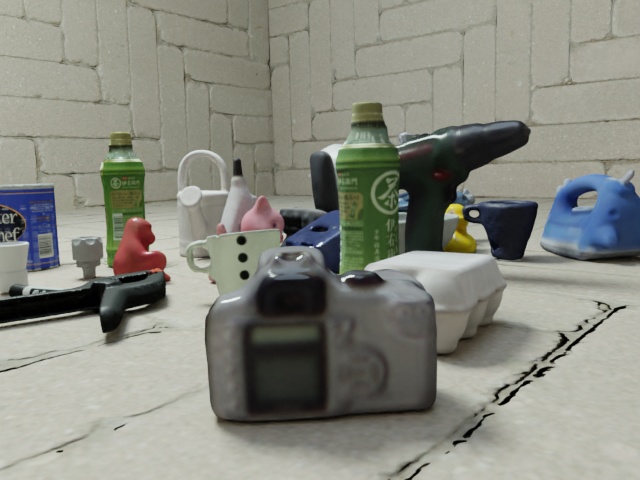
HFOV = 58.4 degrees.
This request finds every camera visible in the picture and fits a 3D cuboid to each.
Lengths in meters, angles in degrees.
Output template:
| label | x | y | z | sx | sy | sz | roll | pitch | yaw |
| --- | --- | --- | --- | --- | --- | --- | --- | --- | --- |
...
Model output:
| label | x | y | z | sx | sy | sz | roll | pitch | yaw |
| --- | --- | --- | --- | --- | --- | --- | --- | --- | --- |
| camera | -0.002 | 0.052 | 0.401 | 0.143 | 0.101 | 0.137 | -2 | 7 | -4 |

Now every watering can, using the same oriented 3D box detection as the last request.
| label | x | y | z | sx | sy | sz | roll | pitch | yaw |
| --- | --- | --- | --- | --- | --- | --- | --- | --- | --- |
| watering can | -0.212 | -0.069 | 1.058 | 0.101 | 0.194 | 0.172 | -4 | 7 | -18 |

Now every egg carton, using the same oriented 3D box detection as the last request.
| label | x | y | z | sx | sy | sz | roll | pitch | yaw |
| --- | --- | --- | --- | --- | --- | --- | --- | --- | --- |
| egg carton | 0.102 | 0.051 | 0.521 | 0.107 | 0.069 | 0.151 | 3 | 8 | 32 |

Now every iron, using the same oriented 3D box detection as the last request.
| label | x | y | z | sx | sy | sz | roll | pitch | yaw |
| --- | --- | --- | --- | --- | --- | --- | --- | --- | --- |
| iron | 0.447 | -0.047 | 0.968 | 0.119 | 0.141 | 0.258 | -3 | 7 | -10 |

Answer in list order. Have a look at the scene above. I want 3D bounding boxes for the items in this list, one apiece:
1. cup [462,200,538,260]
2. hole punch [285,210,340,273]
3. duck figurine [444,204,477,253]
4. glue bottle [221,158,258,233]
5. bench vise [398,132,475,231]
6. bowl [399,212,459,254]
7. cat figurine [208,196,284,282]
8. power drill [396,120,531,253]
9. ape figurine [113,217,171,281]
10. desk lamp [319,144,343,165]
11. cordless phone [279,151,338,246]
| label | x | y | z | sx | sy | sz | roll | pitch | yaw |
| --- | --- | --- | --- | --- | --- | --- | --- | --- | --- |
| cup | 0.291 | -0.015 | 0.930 | 0.117 | 0.095 | 0.092 | 1 | 7 | 19 |
| hole punch | 0.008 | 0.003 | 0.848 | 0.101 | 0.091 | 0.108 | -6 | 8 | -32 |
| duck figurine | 0.242 | -0.023 | 1.036 | 0.077 | 0.086 | 0.104 | -2 | 7 | -6 |
| glue bottle | -0.123 | -0.040 | 0.887 | 0.037 | 0.173 | 0.078 | 5 | 9 | 40 |
| bench vise | 0.209 | -0.101 | 1.138 | 0.208 | 0.220 | 0.121 | -8 | 10 | -44 |
| bowl | 0.147 | -0.005 | 0.952 | 0.167 | 0.075 | 0.167 | -1 | 7 | 0 |
| cat figurine | -0.097 | -0.003 | 0.808 | 0.067 | 0.118 | 0.128 | 5 | 9 | 41 |
| power drill | 0.169 | -0.053 | 0.786 | 0.228 | 0.208 | 0.076 | 3 | 8 | 31 |
| ape figurine | -0.253 | 0.014 | 0.806 | 0.076 | 0.092 | 0.077 | -5 | 8 | -25 |
| desk lamp | 0.085 | -0.104 | 1.209 | 0.118 | 0.213 | 0.202 | -7 | 9 | -40 |
| cordless phone | -0.014 | -0.067 | 1.041 | 0.094 | 0.185 | 0.147 | -8 | 9 | -41 |
